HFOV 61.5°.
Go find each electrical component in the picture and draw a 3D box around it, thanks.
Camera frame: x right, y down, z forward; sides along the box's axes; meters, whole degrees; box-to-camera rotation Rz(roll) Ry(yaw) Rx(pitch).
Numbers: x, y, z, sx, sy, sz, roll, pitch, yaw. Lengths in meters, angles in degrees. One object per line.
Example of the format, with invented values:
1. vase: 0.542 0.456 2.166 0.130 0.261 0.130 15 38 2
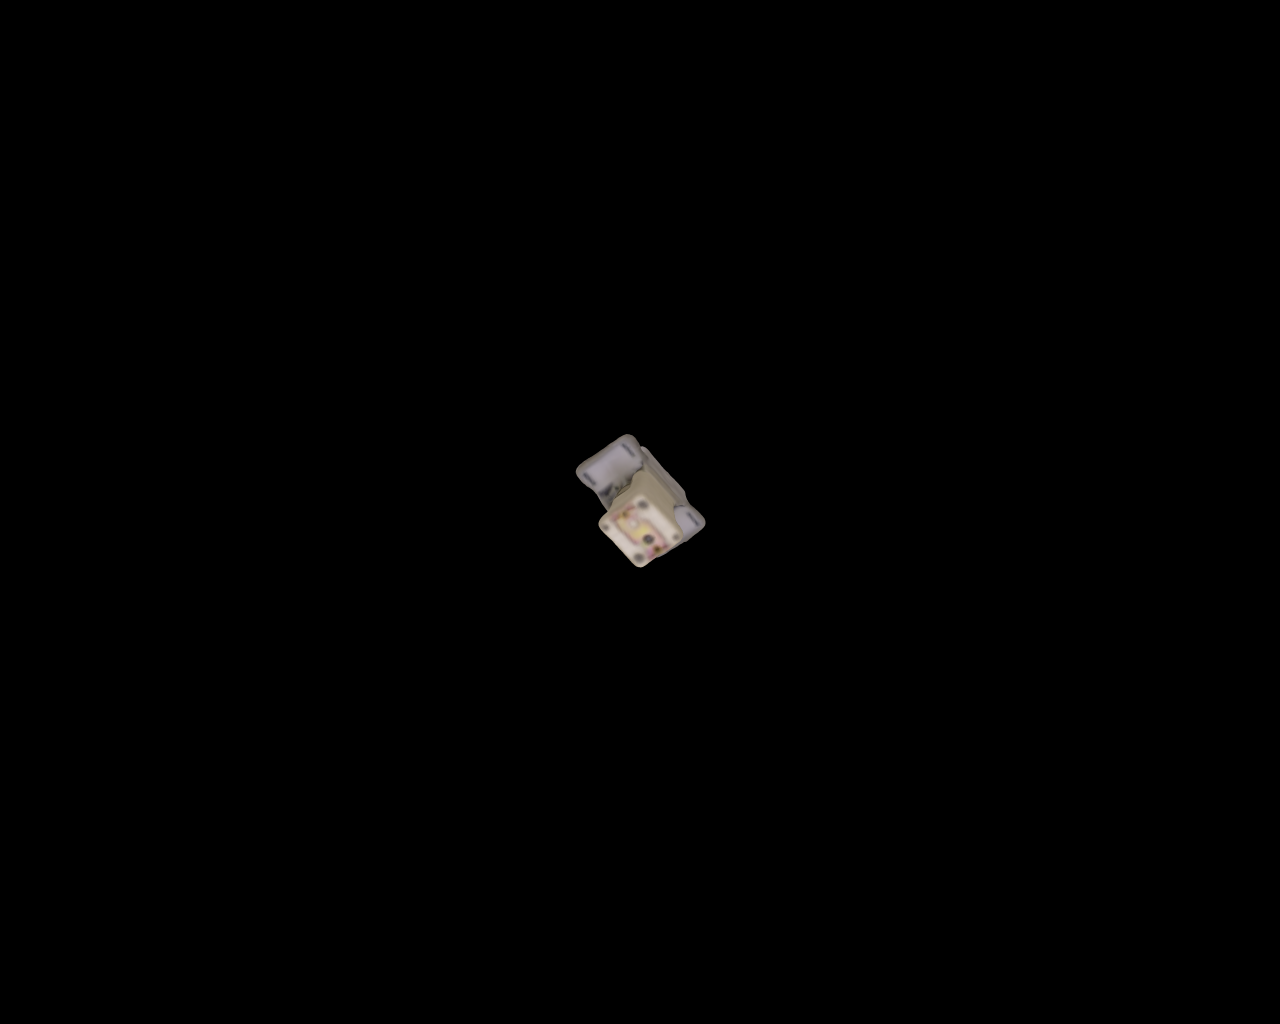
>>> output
1. electrical component: 0.001 -0.003 0.650 0.042 0.081 0.064 -36 24 18
